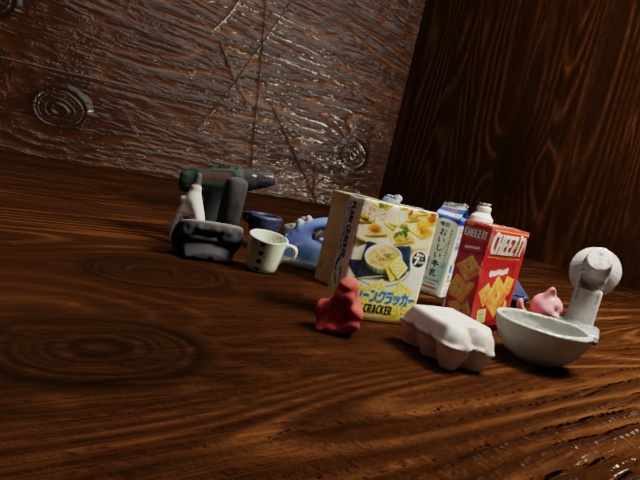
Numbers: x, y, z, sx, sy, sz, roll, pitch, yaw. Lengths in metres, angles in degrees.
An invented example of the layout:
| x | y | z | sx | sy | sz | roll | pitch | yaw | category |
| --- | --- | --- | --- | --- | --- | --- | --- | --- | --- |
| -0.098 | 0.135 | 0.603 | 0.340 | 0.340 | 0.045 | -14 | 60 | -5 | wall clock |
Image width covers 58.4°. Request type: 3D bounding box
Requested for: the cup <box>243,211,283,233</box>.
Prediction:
| x | y | z | sx | sy | sz | roll | pitch | yaw | category |
| --- | --- | --- | --- | --- | --- | --- | --- | --- | --- |
| -0.163 | -0.025 | 1.508 | 0.117 | 0.095 | 0.092 | 17 | 8 | 27 | cup |

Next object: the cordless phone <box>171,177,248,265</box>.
| x | y | z | sx | sy | sz | roll | pitch | yaw | category |
| --- | --- | --- | --- | --- | --- | --- | --- | --- | --- |
| -0.231 | -0.051 | 1.231 | 0.148 | 0.185 | 0.093 | 8 | 9 | -32 | cordless phone |

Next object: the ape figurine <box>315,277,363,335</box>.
| x | y | z | sx | sy | sz | roll | pitch | yaw | category |
| --- | --- | --- | --- | --- | --- | --- | --- | --- | --- |
| 0.037 | 0.102 | 0.908 | 0.077 | 0.092 | 0.076 | 18 | 9 | 36 | ape figurine |

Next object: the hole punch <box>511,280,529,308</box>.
| x | y | z | sx | sy | sz | roll | pitch | yaw | category |
| --- | --- | --- | --- | --- | --- | --- | --- | --- | --- |
| 0.467 | 0.131 | 1.450 | 0.109 | 0.091 | 0.101 | 11 | 8 | -19 | hole punch |

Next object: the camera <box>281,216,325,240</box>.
| x | y | z | sx | sy | sz | roll | pitch | yaw | category |
| --- | --- | --- | --- | --- | --- | --- | --- | --- | --- |
| -0.020 | -0.005 | 1.586 | 0.136 | 0.101 | 0.144 | 17 | 8 | 26 | camera |

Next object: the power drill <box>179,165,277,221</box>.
| x | y | z | sx | sy | sz | roll | pitch | yaw | category |
| --- | --- | --- | --- | --- | --- | --- | --- | --- | --- |
| -0.233 | -0.084 | 1.386 | 0.230 | 0.208 | 0.075 | 10 | 8 | -20 | power drill |

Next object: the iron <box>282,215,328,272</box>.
| x | y | z | sx | sy | sz | roll | pitch | yaw | category |
| --- | --- | --- | --- | --- | --- | --- | --- | --- | --- |
| 0.013 | 0.005 | 1.407 | 0.259 | 0.141 | 0.118 | 11 | 8 | -15 | iron |

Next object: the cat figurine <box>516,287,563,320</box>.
| x | y | z | sx | sy | sz | roll | pitch | yaw | category |
| --- | --- | --- | --- | --- | --- | --- | --- | --- | --- |
| 0.442 | 0.148 | 1.169 | 0.128 | 0.118 | 0.067 | 9 | 8 | -26 | cat figurine |

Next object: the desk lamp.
| x | y | z | sx | sy | sz | roll | pitch | yaw | category |
| --- | --- | --- | --- | --- | --- | --- | --- | --- | --- |
| 0.642 | 0.120 | 1.362 | 0.117 | 0.213 | 0.204 | 16 | 8 | 24 | desk lamp |

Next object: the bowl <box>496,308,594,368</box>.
| x | y | z | sx | sy | sz | roll | pitch | yaw | category |
| --- | --- | --- | --- | --- | --- | --- | --- | --- | --- |
| 0.384 | 0.179 | 1.007 | 0.167 | 0.075 | 0.167 | 13 | 7 | -1 | bowl |

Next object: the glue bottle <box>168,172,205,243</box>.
| x | y | z | sx | sy | sz | roll | pitch | yaw | category |
| --- | --- | --- | --- | --- | --- | --- | --- | --- | --- |
| -0.295 | -0.070 | 1.312 | 0.078 | 0.173 | 0.037 | 14 | 7 | 8 | glue bottle |

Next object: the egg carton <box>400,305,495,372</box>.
| x | y | z | sx | sy | sz | roll | pitch | yaw | category |
| --- | --- | --- | --- | --- | --- | --- | --- | --- | --- |
| 0.200 | 0.152 | 0.905 | 0.107 | 0.069 | 0.150 | 9 | 8 | -28 | egg carton |

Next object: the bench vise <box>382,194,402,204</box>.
| x | y | z | sx | sy | sz | roll | pitch | yaw | category |
| --- | --- | --- | --- | --- | --- | --- | --- | --- | --- |
| 0.153 | -0.022 | 1.550 | 0.121 | 0.220 | 0.208 | 19 | 9 | 37 | bench vise |
